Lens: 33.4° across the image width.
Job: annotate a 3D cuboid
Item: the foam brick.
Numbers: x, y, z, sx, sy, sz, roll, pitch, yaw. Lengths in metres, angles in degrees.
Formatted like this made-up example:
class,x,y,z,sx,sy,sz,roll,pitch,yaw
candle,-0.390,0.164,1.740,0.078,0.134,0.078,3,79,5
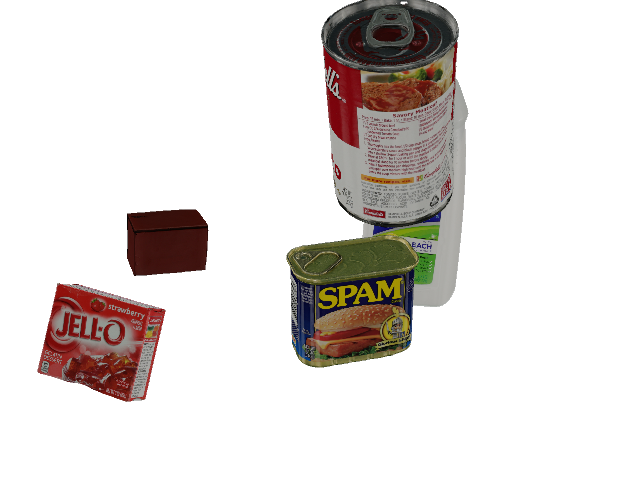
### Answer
class,x,y,z,sx,sy,sz,roll,pitch,yaw
foam brick,-0.161,0.001,1.120,0.078,0.051,0.053,-4,23,-17

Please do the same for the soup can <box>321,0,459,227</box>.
class,x,y,z,sx,sy,sz,roll,pitch,yaw
soup can,0.038,-0.066,0.558,0.068,0.102,0.068,-3,42,3

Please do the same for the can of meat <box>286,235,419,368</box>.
class,x,y,z,sx,sy,sz,roll,pitch,yaw
can of meat,0.025,0.049,0.857,0.102,0.084,0.057,-7,29,-13

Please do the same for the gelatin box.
class,x,y,z,sx,sy,sz,roll,pitch,yaw
gelatin box,-0.171,0.078,0.829,0.089,0.073,0.030,14,1,22

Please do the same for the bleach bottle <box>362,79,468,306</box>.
class,x,y,z,sx,sy,sz,roll,pitch,yaw
bleach bottle,0.086,-0.062,1.015,0.103,0.251,0.068,9,29,17
